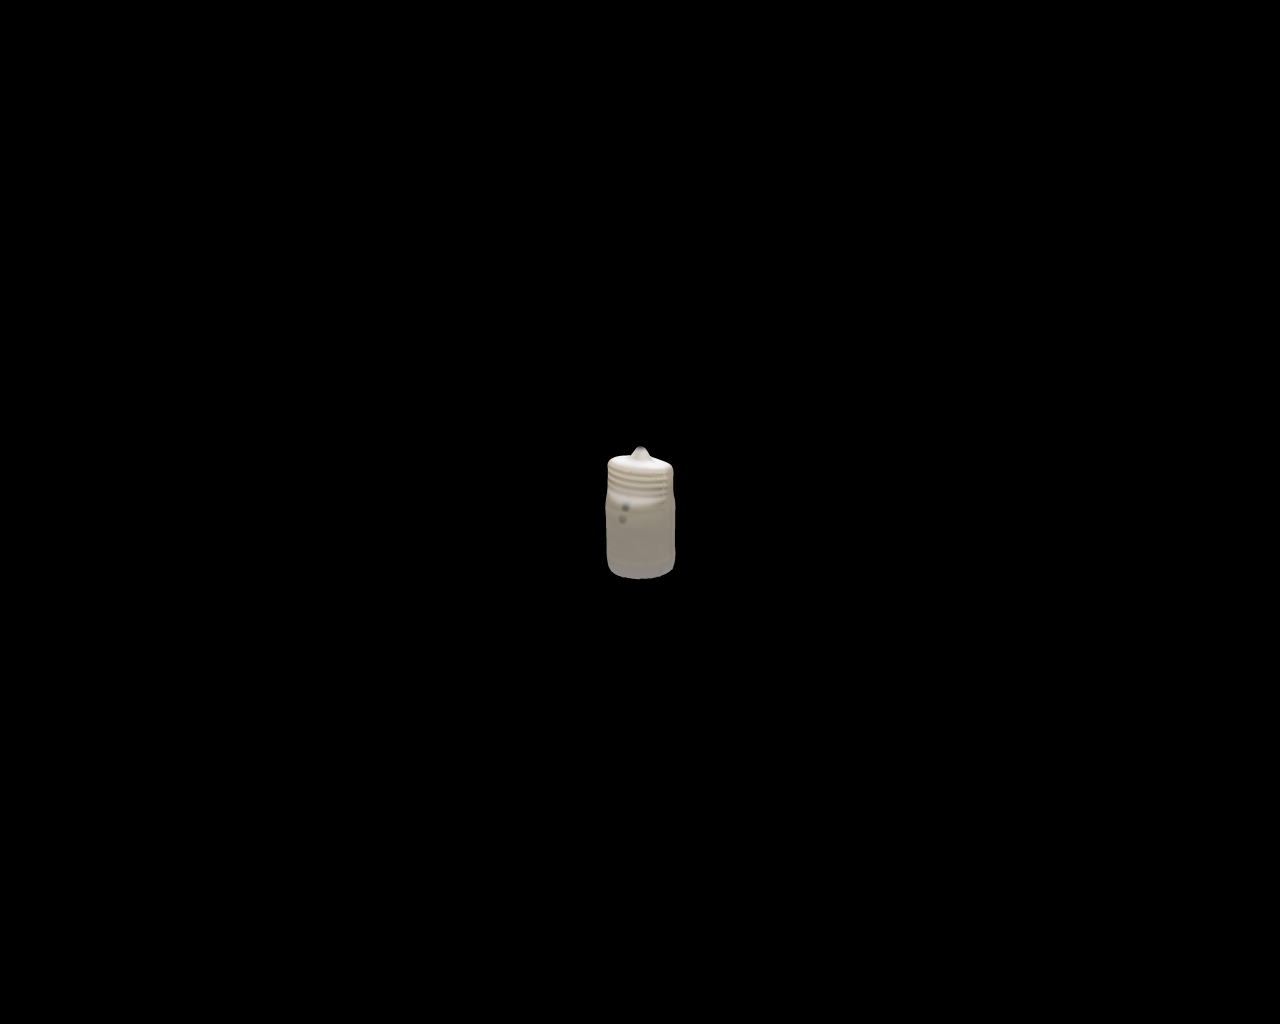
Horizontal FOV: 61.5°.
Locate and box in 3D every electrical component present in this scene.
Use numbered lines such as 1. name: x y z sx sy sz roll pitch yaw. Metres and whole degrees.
1. electrical component: 0.001 -0.003 0.650 0.043 0.080 0.043 0 20 0
